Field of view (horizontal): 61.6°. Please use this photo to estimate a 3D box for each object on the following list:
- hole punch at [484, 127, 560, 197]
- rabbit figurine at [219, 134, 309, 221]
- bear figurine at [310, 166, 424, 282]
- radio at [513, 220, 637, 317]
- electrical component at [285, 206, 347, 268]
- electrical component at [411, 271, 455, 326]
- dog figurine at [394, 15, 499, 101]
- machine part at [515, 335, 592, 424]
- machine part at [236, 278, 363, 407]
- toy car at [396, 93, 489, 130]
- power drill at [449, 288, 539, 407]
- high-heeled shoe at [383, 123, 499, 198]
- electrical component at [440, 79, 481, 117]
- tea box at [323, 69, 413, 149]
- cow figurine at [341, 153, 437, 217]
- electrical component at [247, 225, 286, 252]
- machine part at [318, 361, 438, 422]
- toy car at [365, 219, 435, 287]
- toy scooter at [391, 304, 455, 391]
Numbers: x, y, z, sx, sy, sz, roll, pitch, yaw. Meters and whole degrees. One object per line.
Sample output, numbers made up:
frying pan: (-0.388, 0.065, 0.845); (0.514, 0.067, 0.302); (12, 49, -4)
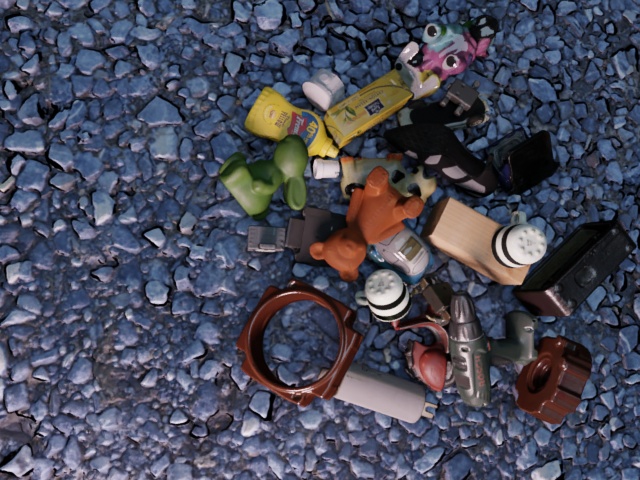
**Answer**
hole punch: (0.423, -0.170, 1.140); (0.142, 0.092, 0.115); (-32, 120, -12)
rabbit figurine: (-0.087, -0.123, 1.031); (0.170, 0.121, 0.159); (-37, 103, 1)
bear figurine: (0.078, -0.022, 0.987); (0.120, 0.132, 0.196); (42, 82, 0)
radio: (0.520, 0.058, 1.098); (0.229, 0.131, 0.073); (-42, 93, -9)
electrical component: (-0.002, -0.003, 1.071); (0.134, 0.058, 0.115); (9, 81, -7)
electrical component: (0.228, 0.115, 1.052); (0.078, 0.045, 0.102); (-12, 59, -46)
dog figurine: (0.274, -0.390, 1.129); (0.219, 0.191, 0.108); (-31, 86, -44)
machine part: (0.451, 0.269, 1.052); (0.056, 0.179, 0.179); (25, 82, -1)
machine part: (-0.038, 0.188, 0.999); (0.202, 0.087, 0.201); (27, 81, 17)
toy car: (0.262, -0.263, 1.134); (0.202, 0.056, 0.073); (-14, 80, -10)
power drill: (0.334, 0.192, 1.037); (0.207, 0.086, 0.231); (-10, 99, -40)
high-heeled shoe: (0.249, -0.158, 1.109); (0.249, 0.145, 0.086); (18, 65, 11)
electrical component: (0.290, -0.300, 1.104); (0.063, 0.021, 0.094); (36, 76, 2)
tea box: (0.093, -0.262, 1.088); (0.170, 0.098, 0.068); (-35, 89, -8)
cow figurine: (0.139, -0.111, 1.082); (0.195, 0.085, 0.127); (-1, 102, 0)
electrical component: (-0.104, -0.002, 1.025); (0.075, 0.119, 0.047); (2, 84, -5)
machine part: (0.115, 0.293, 1.047); (0.243, 0.079, 0.079); (21, 82, -5)
toy car: (0.160, 0.020, 1.068); (0.161, 0.103, 0.109); (44, 82, 0)
toy scooter: (0.205, 0.205, 1.070); (0.135, 0.075, 0.183); (5, 80, -8)
